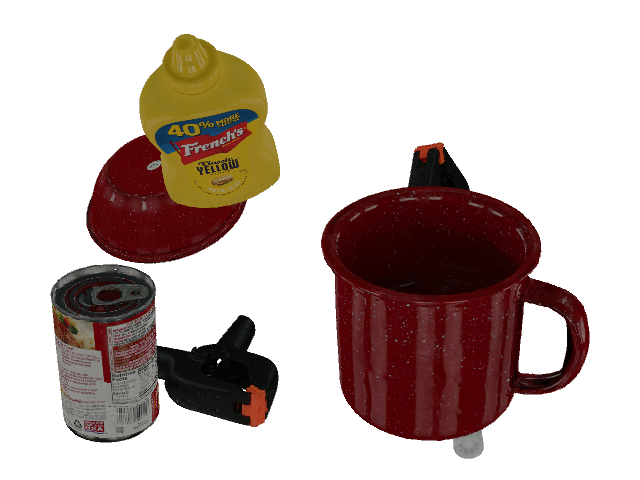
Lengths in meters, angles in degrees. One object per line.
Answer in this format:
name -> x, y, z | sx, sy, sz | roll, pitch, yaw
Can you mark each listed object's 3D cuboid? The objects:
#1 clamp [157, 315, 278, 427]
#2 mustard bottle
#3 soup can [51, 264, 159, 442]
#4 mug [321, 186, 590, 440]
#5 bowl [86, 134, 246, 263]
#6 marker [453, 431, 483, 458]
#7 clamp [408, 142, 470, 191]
clamp -> -0.089, 0.107, 0.916 | 0.164, 0.036, 0.210 | -9, 17, -34
mustard bottle -> -0.087, -0.094, 0.818 | 0.096, 0.058, 0.191 | -11, -26, -1
soup can -> -0.143, 0.077, 0.722 | 0.068, 0.102, 0.068 | 2, 29, -1
mug -> 0.059, 0.035, 0.469 | 0.117, 0.081, 0.093 | 11, 34, 20
bowl -> -0.153, -0.054, 1.023 | 0.162, 0.162, 0.055 | 0, -43, 11
marker -> 0.096, 0.098, 0.719 | 0.020, 0.020, 0.121 | 0, 32, 4
clamp -> 0.109, 0.002, 0.954 | 0.039, 0.171, 0.120 | -12, 14, 36
